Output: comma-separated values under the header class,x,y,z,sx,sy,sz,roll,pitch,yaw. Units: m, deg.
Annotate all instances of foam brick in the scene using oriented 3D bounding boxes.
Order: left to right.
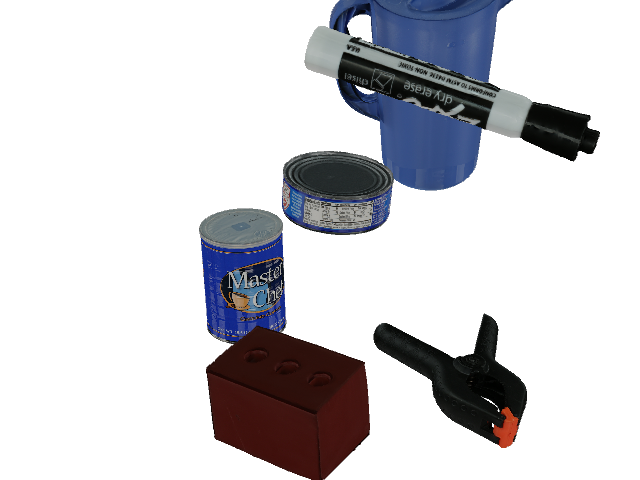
class,x,y,z,sx,sy,sz,roll,pitch,yaw
foam brick,-0.018,0.092,0.608,0.078,0.051,0.052,16,33,29

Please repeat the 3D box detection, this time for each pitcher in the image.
class,x,y,z,sx,sy,sz,roll,pitch,yaw
pitcher,0.107,-0.172,1.131,0.149,0.243,0.144,28,53,28

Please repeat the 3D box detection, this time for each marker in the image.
class,x,y,z,sx,sy,sz,roll,pitch,yaw
marker,0.052,-0.059,0.427,0.121,0.020,0.020,21,5,13

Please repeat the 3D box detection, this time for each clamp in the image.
class,x,y,z,sx,sy,sz,roll,pitch,yaw
clamp,0.135,0.114,0.927,0.120,0.039,0.172,-14,35,-22

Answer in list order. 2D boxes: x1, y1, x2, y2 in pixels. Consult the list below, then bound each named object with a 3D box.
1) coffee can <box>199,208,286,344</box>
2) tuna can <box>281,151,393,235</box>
class,x,y,z,sx,sy,sz,roll,pitch,yaw
coffee can,-0.096,0.044,1.333,0.103,0.140,0.103,-1,26,0
tuna can,0.013,-0.037,0.825,0.086,0.034,0.086,3,27,-2
